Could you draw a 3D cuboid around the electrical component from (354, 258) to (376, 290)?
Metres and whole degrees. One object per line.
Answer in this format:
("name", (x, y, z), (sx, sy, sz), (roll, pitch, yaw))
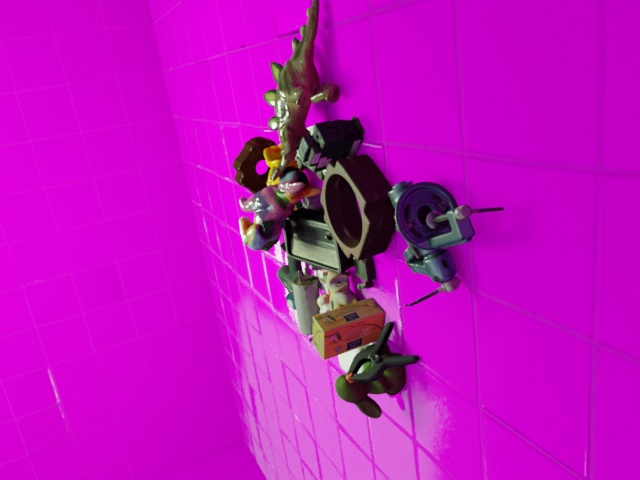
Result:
("electrical component", (0.104, 0.068, 1.307), (0.078, 0.045, 0.102), (30, 132, 58))

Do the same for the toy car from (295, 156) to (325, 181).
("toy car", (0.002, -0.193, 1.330), (0.202, 0.073, 0.056), (34, 136, 58))

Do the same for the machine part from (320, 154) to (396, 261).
("machine part", (0.086, -0.073, 1.201), (0.202, 0.087, 0.200), (58, 153, 31))

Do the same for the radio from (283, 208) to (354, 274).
("radio", (-0.003, -0.004, 1.406), (0.230, 0.073, 0.131), (14, 119, 47))

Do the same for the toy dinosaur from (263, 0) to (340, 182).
("toy dinosaur", (-0.052, -0.353, 1.250), (0.199, 0.105, 0.470), (48, 127, 41))

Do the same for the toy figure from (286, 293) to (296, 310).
("toy figure", (-0.064, 0.216, 1.794), (0.064, 0.058, 0.155), (42, 172, -30))

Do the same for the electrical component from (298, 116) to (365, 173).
("electrical component", (0.021, -0.211, 1.197), (0.058, 0.134, 0.114), (64, 154, 23))

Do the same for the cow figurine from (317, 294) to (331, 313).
("cow figurine", (0.036, 0.241, 1.554), (0.098, 0.068, 0.167), (25, 131, 55))

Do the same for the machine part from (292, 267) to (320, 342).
("machine part", (-0.034, 0.193, 1.598), (0.079, 0.079, 0.243), (32, 135, 59))

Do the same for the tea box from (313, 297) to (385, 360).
("tea box", (0.070, 0.217, 1.323), (0.068, 0.170, 0.098), (48, 148, 47))

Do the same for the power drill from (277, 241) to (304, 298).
("power drill", (-0.058, 0.110, 1.687), (0.232, 0.086, 0.207), (38, 146, 45))

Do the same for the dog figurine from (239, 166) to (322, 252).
("dog figurine", (-0.098, -0.081, 1.365), (0.219, 0.108, 0.191), (-19, 68, 35))

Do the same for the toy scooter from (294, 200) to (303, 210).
("toy scooter", (-0.078, -0.106, 1.585), (0.184, 0.075, 0.135), (-122, 28, -44))

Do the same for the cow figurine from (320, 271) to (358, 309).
("cow figurine", (0.061, 0.156, 1.415), (0.127, 0.085, 0.194), (-122, 17, -56))

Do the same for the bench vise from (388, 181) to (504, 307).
("bench vise", (0.202, -0.009, 0.925), (0.240, 0.129, 0.223), (154, 101, -75))

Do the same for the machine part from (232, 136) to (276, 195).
("machine part", (-0.169, -0.214, 1.593), (0.056, 0.179, 0.179), (33, 134, 53))

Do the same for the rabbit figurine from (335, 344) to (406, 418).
("rabbit figurine", (0.112, 0.346, 1.311), (0.121, 0.170, 0.158), (37, 137, 57))

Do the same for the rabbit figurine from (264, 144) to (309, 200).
("rabbit figurine", (-0.111, -0.199, 1.491), (0.162, 0.122, 0.173), (74, 174, -56))
